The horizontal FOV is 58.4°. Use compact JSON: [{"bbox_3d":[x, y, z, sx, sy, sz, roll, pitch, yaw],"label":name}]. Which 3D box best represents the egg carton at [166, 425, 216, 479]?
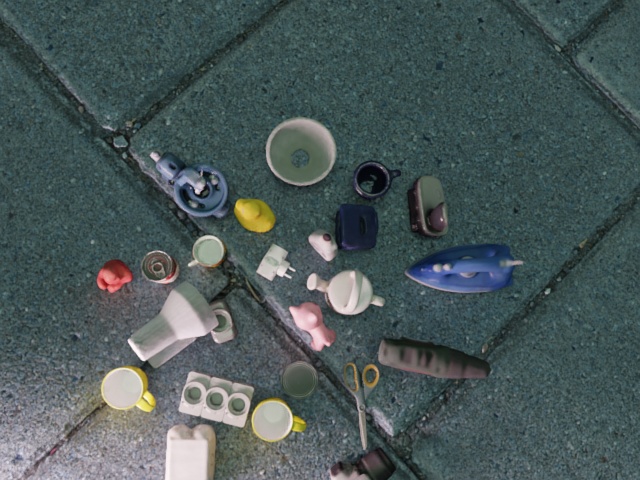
[{"bbox_3d":[-0.286,0.486,1.271,0.107,0.069,0.150,0,82,-4],"label":"egg carton"}]

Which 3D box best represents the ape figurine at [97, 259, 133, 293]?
[{"bbox_3d":[-0.470,0.080,1.300,0.078,0.092,0.076,1,82,-4],"label":"ape figurine"}]

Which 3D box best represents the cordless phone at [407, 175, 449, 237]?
[{"bbox_3d":[0.268,-0.086,1.330,0.094,0.185,0.147,-9,83,-5],"label":"cordless phone"}]

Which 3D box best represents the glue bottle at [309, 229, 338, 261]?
[{"bbox_3d":[0.012,0.005,1.305,0.037,0.173,0.078,-41,87,-8],"label":"glue bottle"}]

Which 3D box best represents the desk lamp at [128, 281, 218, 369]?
[{"bbox_3d":[-0.319,0.190,1.235,0.203,0.213,0.118,-38,86,-8],"label":"desk lamp"}]

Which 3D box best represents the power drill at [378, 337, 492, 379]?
[{"bbox_3d":[0.237,0.261,1.269,0.229,0.208,0.076,9,82,-3],"label":"power drill"}]

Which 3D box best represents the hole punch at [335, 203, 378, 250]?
[{"bbox_3d":[0.089,-0.033,1.357,0.101,0.091,0.109,-1,82,-4],"label":"hole punch"}]

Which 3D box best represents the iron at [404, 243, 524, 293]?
[{"bbox_3d":[0.337,0.064,1.337,0.258,0.141,0.119,-4,83,-5],"label":"iron"}]

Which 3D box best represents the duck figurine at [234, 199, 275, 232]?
[{"bbox_3d":[-0.154,-0.064,1.346,0.104,0.086,0.077,30,81,0],"label":"duck figurine"}]

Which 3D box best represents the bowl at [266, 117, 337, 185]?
[{"bbox_3d":[-0.045,-0.206,1.378,0.167,0.074,0.167,1,82,-4],"label":"bowl"}]

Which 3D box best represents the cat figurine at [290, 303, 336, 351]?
[{"bbox_3d":[-0.014,0.192,1.306,0.067,0.117,0.128,-36,86,-8],"label":"cat figurine"}]

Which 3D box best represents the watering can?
[{"bbox_3d":[0.060,0.118,1.282,0.173,0.194,0.101,-6,83,-5],"label":"watering can"}]

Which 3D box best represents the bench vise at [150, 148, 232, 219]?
[{"bbox_3d":[-0.300,-0.129,1.276,0.207,0.219,0.121,20,81,-1],"label":"bench vise"}]

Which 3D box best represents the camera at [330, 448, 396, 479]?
[{"bbox_3d":[0.111,0.545,1.276,0.137,0.100,0.143,-35,86,-8],"label":"camera"}]

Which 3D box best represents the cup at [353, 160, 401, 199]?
[{"bbox_3d":[0.132,-0.140,1.372,0.118,0.095,0.092,-17,84,-6],"label":"cup"}]
